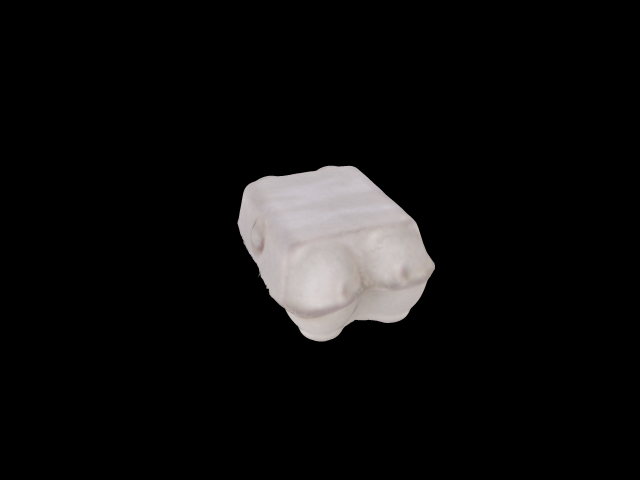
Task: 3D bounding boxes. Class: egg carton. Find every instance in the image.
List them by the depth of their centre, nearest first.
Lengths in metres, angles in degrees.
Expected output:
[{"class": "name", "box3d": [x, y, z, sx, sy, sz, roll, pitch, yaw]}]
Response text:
[{"class": "egg carton", "box3d": [0.004, 0.001, 0.400, 0.107, 0.069, 0.150, -12, 33, -19]}]
